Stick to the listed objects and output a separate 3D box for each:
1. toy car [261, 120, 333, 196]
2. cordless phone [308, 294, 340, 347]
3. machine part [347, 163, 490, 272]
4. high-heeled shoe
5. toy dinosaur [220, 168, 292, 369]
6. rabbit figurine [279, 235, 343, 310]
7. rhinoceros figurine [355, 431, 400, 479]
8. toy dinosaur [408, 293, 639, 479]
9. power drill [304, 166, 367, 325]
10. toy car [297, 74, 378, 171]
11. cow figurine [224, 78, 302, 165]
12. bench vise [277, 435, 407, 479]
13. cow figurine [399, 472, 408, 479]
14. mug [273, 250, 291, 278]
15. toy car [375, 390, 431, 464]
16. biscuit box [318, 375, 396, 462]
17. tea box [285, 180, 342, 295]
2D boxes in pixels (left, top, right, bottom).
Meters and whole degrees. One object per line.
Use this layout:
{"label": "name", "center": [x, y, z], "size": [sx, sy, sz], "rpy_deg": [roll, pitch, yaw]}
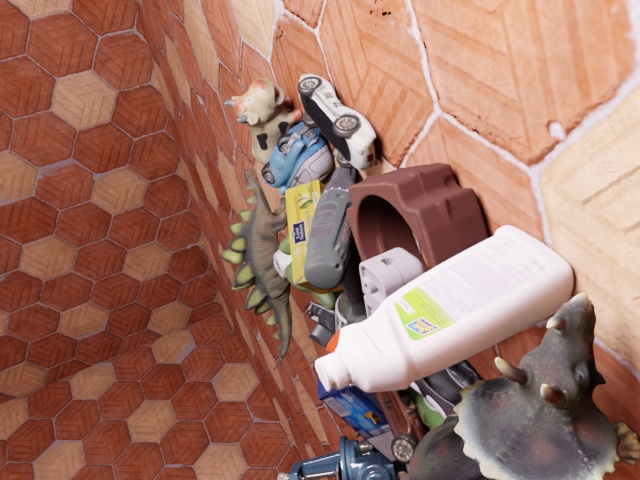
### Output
{"label": "toy car", "center": [-0.027, -0.135, 0.940], "size": [0.103, 0.109, 0.161], "rpy_deg": [44, 148, 1]}
{"label": "cordless phone", "center": [0.019, 0.127, 1.153], "size": [0.147, 0.089, 0.184], "rpy_deg": [-173, 74, -71]}
{"label": "machine part", "center": [0.124, 0.011, 0.670], "size": [0.201, 0.087, 0.201], "rpy_deg": [70, 163, -10]}
{"label": "high-heeled shoe", "center": [0.183, 0.178, 0.717], "size": [0.145, 0.086, 0.248], "rpy_deg": [-28, 84, 64]}
{"label": "toy dinosaur", "center": [-0.115, 0.066, 1.246], "size": [0.105, 0.199, 0.470], "rpy_deg": [-166, 58, -72]}
{"label": "rabbit figurine", "center": [-0.002, 0.051, 1.045], "size": [0.159, 0.121, 0.170], "rpy_deg": [46, 148, 4]}
{"label": "rhinoceros figurine", "center": [0.126, 0.392, 1.084], "size": [0.073, 0.112, 0.190], "rpy_deg": [-93, -4, -86]}
{"label": "toy dinosaur", "center": [0.163, 0.221, 0.550], "size": [0.404, 0.192, 0.131], "rpy_deg": [-57, 44, 41]}
{"label": "power drill", "center": [0.053, 0.018, 0.821], "size": [0.232, 0.086, 0.207], "rpy_deg": [-68, -34, -49]}
{"label": "toy car", "center": [0.022, -0.178, 0.800], "size": [0.202, 0.056, 0.073], "rpy_deg": [55, 164, 38]}
{"label": "cow figurine", "center": [-0.100, -0.215, 0.992], "size": [0.086, 0.127, 0.194], "rpy_deg": [54, 160, 29]}
{"label": "bench vise", "center": [0.047, 0.394, 0.944], "size": [0.223, 0.241, 0.128], "rpy_deg": [-40, -63, -82]}
{"label": "cow figurine", "center": [0.207, 0.464, 0.979], "size": [0.167, 0.068, 0.098], "rpy_deg": [37, 144, 59]}
{"label": "mug", "center": [-0.046, 0.044, 1.165], "size": [0.081, 0.107, 0.109], "rpy_deg": [59, 158, 31]}
{"label": "toy car", "center": [0.105, 0.222, 0.774], "size": [0.089, 0.053, 0.202], "rpy_deg": [12, -130, -60]}
{"label": "biscuit box", "center": [0.077, 0.258, 0.819], "size": [0.202, 0.059, 0.063], "rpy_deg": [48, -156, -28]}
{"label": "tea box", "center": [-0.002, -0.003, 0.905], "size": [0.098, 0.068, 0.169], "rpy_deg": [34, -136, -58]}
